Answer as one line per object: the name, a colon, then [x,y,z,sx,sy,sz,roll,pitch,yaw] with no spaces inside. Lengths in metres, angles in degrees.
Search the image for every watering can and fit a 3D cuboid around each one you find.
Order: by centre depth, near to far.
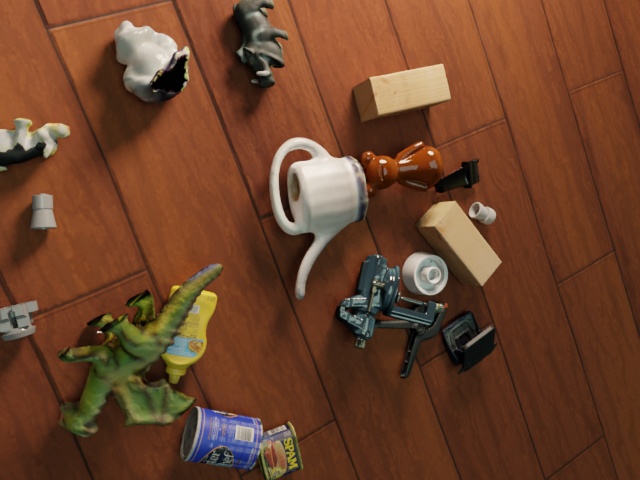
watering can: [0.003,-0.058,1.144,0.225,0.104,0.347,-11,94,-23]

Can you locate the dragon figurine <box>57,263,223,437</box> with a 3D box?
dragon figurine: [-0.326,0.236,0.987,0.411,0.123,0.241,-27,102,-5]

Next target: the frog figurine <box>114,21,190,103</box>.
frog figurine: [-0.344,-0.352,1.022,0.160,0.121,0.138,30,87,16]
